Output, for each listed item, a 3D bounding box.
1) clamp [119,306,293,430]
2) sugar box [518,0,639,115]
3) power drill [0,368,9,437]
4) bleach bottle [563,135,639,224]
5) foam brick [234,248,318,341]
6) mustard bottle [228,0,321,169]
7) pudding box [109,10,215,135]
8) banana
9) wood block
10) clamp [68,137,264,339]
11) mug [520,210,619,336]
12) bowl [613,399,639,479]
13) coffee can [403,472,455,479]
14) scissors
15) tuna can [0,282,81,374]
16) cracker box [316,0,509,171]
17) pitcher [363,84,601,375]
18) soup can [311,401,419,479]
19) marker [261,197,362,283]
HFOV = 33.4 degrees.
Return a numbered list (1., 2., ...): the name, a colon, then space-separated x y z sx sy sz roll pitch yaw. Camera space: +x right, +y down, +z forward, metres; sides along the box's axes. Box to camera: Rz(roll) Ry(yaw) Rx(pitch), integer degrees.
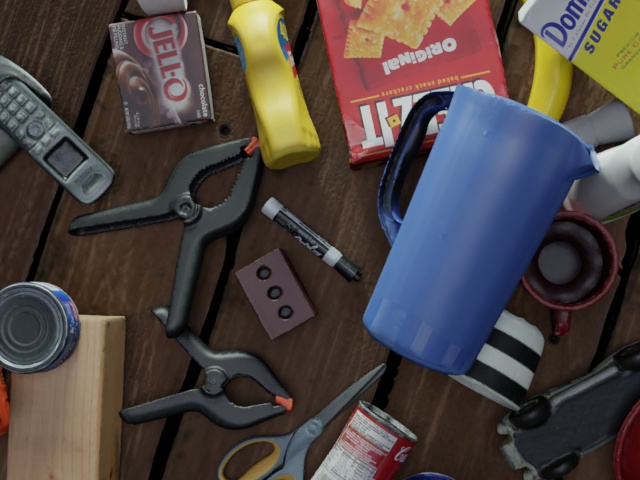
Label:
1. clamp: -0.108 0.132 1.065 0.171 0.039 0.120 7 84 0
2. sugar box: 0.282 -0.192 0.999 0.176 0.048 0.093 34 116 -8
3. power drill: -0.341 0.107 1.010 0.057 0.188 0.184 -19 89 -10
4. bleach bottle: 0.279 -0.060 0.937 0.102 0.251 0.068 -22 86 3
5. foam brick: -0.042 0.053 1.056 0.053 0.051 0.078 -30 85 2
6. mustard bottle: -0.050 -0.169 1.045 0.058 0.096 0.191 -16 86 4
7. pudding box: -0.158 -0.168 1.077 0.090 0.039 0.113 -9 94 3
8. banana: 0.217 -0.181 1.057 0.070 0.037 0.198 -8 86 17
9. wood block: -0.247 0.177 1.046 0.090 0.091 0.206 1 87 4
10. clamp: -0.141 -0.029 1.071 0.165 0.036 0.210 37 84 14
11. mug: 0.231 0.033 1.021 0.093 0.081 0.117 -1 87 4
12. bowl: 0.356 0.202 0.986 0.162 0.055 0.162 -4 108 -12
13. coffee can: 0.104 0.279 0.990 0.103 0.140 0.103 0 87 4
14. scissors: -0.005 0.209 1.064 0.202 0.016 0.096 -26 87 3
15. tuna can: -0.268 0.081 0.989 0.086 0.033 0.086 0 87 6
16. cracker box: 0.088 -0.190 1.048 0.164 0.072 0.214 -12 87 4
17. pitcher: 0.126 -0.012 0.959 0.145 0.149 0.243 23 97 -14
18. soup can: 0.040 0.217 1.034 0.068 0.068 0.102 33 90 5
19. marker: -0.007 0.001 1.072 0.121 0.020 0.020 39 90 5
